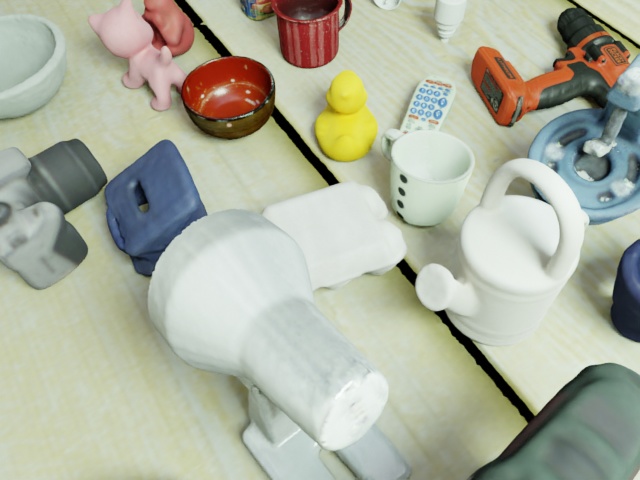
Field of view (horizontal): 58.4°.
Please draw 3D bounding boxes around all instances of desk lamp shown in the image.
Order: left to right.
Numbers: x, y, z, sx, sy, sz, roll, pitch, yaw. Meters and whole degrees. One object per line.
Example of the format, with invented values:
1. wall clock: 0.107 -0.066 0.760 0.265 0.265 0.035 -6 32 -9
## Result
1. desk lamp: -0.020 0.102 0.431 0.118 0.214 0.202 -36 62 -20

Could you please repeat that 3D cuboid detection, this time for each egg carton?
1. egg carton: 0.005 0.002 0.583 0.150 0.069 0.107 -19 58 -10

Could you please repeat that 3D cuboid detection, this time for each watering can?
1. watering can: 0.164 0.014 0.496 0.100 0.194 0.173 33 63 22

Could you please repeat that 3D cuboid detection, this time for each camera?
1. camera: -0.295 -0.047 0.607 0.137 0.101 0.143 -38 63 -21

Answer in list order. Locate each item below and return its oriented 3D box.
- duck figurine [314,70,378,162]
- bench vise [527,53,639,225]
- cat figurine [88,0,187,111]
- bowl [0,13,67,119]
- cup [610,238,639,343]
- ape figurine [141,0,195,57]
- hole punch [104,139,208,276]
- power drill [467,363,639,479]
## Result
1. duck figurine: 0.031 -0.153 0.675 0.077 0.086 0.104 2 57 3
2. bench vise: 0.280 -0.113 0.560 0.121 0.220 0.207 20 59 15
3. cat figurine: -0.228 -0.244 0.725 0.127 0.118 0.067 35 64 22
4. bowl: -0.398 -0.210 0.733 0.167 0.075 0.167 -1 57 1
5. cup: 0.313 0.044 0.531 0.091 0.095 0.118 20 59 14
6. ape figurine: -0.211 -0.295 0.773 0.076 0.092 0.077 -24 59 -13
7. hole punch: -0.174 -0.035 0.601 0.101 0.091 0.108 -24 59 -13
8. power drill: 0.125 0.186 0.375 0.230 0.208 0.075 -39 63 -21
